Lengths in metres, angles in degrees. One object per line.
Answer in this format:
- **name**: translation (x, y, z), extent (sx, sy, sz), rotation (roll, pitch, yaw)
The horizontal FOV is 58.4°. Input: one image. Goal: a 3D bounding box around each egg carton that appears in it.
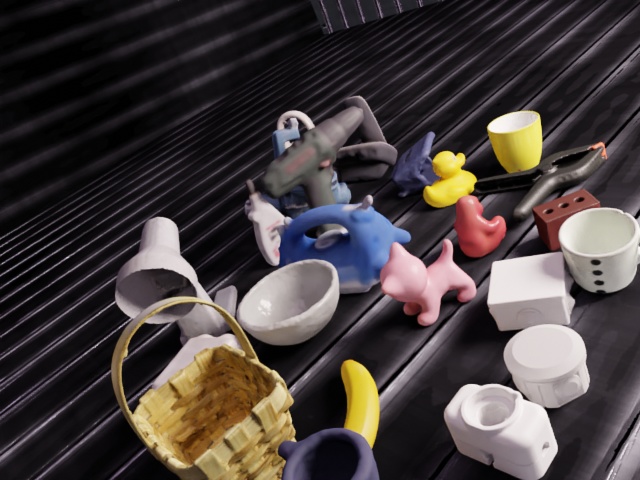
- **egg carton**: translation (-0.170, 0.199, 0.825), extent (0.107, 0.069, 0.150), rotation (-7, 31, 34)

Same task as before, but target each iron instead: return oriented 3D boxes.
- **iron**: translation (0.009, 0.003, 0.949), extent (0.257, 0.142, 0.119), rotation (-8, 31, 33)

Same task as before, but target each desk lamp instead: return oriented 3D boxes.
- **desk lamp**: translation (-0.235, 0.077, 0.947), extent (0.118, 0.214, 0.203), rotation (-23, 26, 6)

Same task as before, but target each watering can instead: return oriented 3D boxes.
- **watering can**: translation (-0.035, -0.203, 1.315), extent (0.100, 0.194, 0.173), rotation (-18, 27, 15)

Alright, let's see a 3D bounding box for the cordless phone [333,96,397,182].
- **cordless phone**: translation (0.077, -0.229, 1.273), extent (0.147, 0.185, 0.094), rotation (-6, 32, 35)

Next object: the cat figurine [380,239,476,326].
- **cat figurine**: translation (0.136, 0.049, 0.775), extent (0.128, 0.118, 0.067), rotation (-31, 26, -12)

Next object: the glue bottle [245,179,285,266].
- **glue bottle**: translation (-0.101, -0.039, 1.092), extent (0.078, 0.173, 0.037), rotation (-38, 29, -24)

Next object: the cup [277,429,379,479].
- **cup**: translation (0.012, 0.242, 0.550), extent (0.117, 0.095, 0.092), rotation (6, 40, 47)

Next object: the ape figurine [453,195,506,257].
- **ape figurine**: translation (0.231, -0.027, 0.860), extent (0.076, 0.092, 0.077), rotation (-40, 29, -27)

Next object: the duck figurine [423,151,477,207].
- **duck figurine**: translation (0.228, -0.116, 1.039), extent (0.105, 0.086, 0.077), rotation (-31, 26, -11)

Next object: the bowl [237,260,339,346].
- **bowl**: translation (-0.038, 0.107, 0.873), extent (0.167, 0.075, 0.167), rotation (-20, 26, 11)

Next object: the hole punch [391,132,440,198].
- **hole punch**: translation (0.189, -0.151, 1.133), extent (0.100, 0.091, 0.109), rotation (-12, 29, 26)

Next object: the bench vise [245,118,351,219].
- **bench vise**: translation (-0.062, -0.119, 1.152), extent (0.208, 0.220, 0.121), rotation (-33, 27, -14)

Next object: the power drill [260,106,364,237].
- **power drill**: translation (0.013, -0.116, 1.091), extent (0.230, 0.209, 0.075), rotation (-29, 26, -6)
